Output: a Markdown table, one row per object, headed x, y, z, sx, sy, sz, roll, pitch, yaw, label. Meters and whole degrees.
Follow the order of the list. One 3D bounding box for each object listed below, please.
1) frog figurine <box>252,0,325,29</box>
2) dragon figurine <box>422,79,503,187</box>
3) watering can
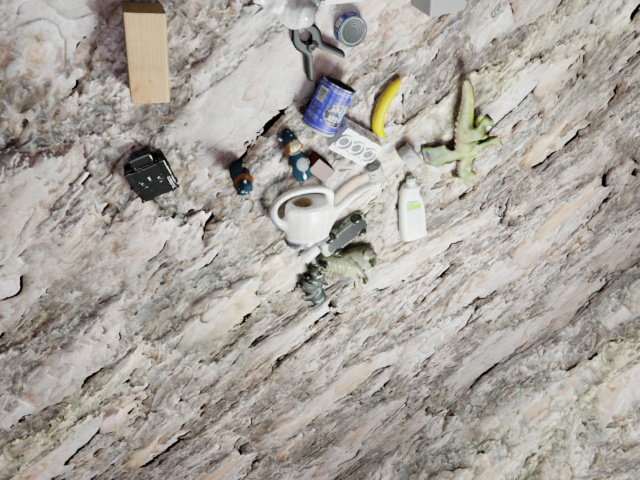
| x | y | z | sx | sy | sz | roll | pitch | yaw | label |
| --- | --- | --- | --- | --- | --- | --- | --- | --- | --- |
| -0.087 | -0.553 | 1.208 | 0.161 | 0.139 | 0.120 | -26 | -15 | -30 | frog figurine |
| 0.447 | -0.321 | 1.683 | 0.241 | 0.125 | 0.403 | -33 | -48 | 13 | dragon figurine |
| 0.005 | -0.083 | 1.645 | 0.349 | 0.219 | 0.106 | -9 | 40 | -19 | watering can |
